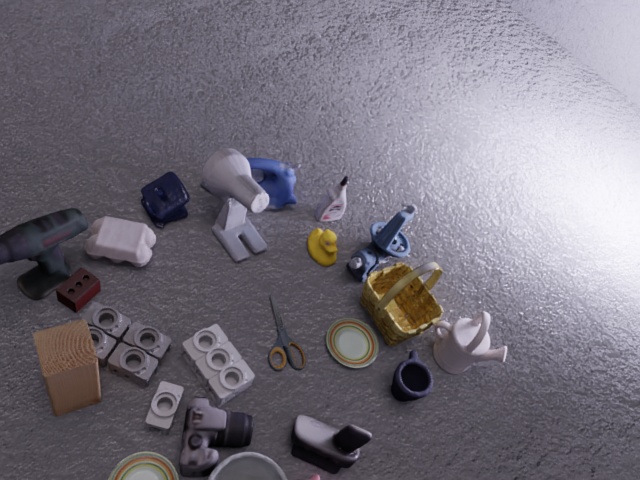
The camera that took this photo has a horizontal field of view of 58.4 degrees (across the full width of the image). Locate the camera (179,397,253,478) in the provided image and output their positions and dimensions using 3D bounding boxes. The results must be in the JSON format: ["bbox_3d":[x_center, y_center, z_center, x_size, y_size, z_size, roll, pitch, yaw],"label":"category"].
[{"bbox_3d":[-0.203,0.388,1.137,0.137,0.100,0.143,9,53,-13],"label":"camera"}]

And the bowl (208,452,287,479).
[{"bbox_3d":[-0.143,0.500,1.094,0.168,0.074,0.167,9,53,-13],"label":"bowl"}]

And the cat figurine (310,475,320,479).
[{"bbox_3d":[-0.032,0.519,1.092,0.067,0.117,0.128,39,53,10],"label":"cat figurine"}]

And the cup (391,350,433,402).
[{"bbox_3d":[0.203,0.324,1.329,0.092,0.095,0.118,14,52,-9],"label":"cup"}]

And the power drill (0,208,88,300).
[{"bbox_3d":[-0.588,0.034,1.189,0.075,0.208,0.230,40,53,11],"label":"power drill"}]

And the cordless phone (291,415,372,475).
[{"bbox_3d":[0.024,0.392,1.159,0.147,0.185,0.094,21,51,-3],"label":"cordless phone"}]

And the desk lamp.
[{"bbox_3d":[-0.200,-0.091,1.410,0.118,0.213,0.203,-26,67,-32],"label":"desk lamp"}]

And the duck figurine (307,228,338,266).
[{"bbox_3d":[0.014,0.005,1.497,0.078,0.086,0.104,-14,61,-27],"label":"duck figurine"}]

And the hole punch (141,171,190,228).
[{"bbox_3d":[-0.387,-0.102,1.431,0.101,0.091,0.108,-24,66,-31],"label":"hole punch"}]

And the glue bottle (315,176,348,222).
[{"bbox_3d":[0.044,-0.113,1.537,0.078,0.173,0.037,-12,60,-26],"label":"glue bottle"}]

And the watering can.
[{"bbox_3d":[0.365,0.242,1.381,0.173,0.194,0.101,11,53,-11],"label":"watering can"}]

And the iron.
[{"bbox_3d":[-0.179,-0.171,1.521,0.259,0.141,0.118,6,54,-15],"label":"iron"}]

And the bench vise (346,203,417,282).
[{"bbox_3d":[0.170,0.011,1.462,0.121,0.219,0.208,32,52,6],"label":"bench vise"}]

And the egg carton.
[{"bbox_3d":[-0.465,0.005,1.341,0.150,0.069,0.107,11,53,-12],"label":"egg carton"}]
